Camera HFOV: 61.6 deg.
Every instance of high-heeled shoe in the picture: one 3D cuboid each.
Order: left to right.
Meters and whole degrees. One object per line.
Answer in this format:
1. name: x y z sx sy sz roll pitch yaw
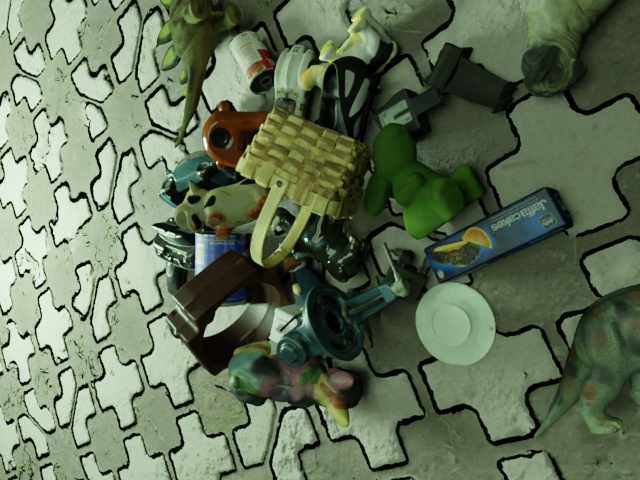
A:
1. high-heeled shoe: 0.009 -0.184 0.890 0.086 0.145 0.248 47 115 25

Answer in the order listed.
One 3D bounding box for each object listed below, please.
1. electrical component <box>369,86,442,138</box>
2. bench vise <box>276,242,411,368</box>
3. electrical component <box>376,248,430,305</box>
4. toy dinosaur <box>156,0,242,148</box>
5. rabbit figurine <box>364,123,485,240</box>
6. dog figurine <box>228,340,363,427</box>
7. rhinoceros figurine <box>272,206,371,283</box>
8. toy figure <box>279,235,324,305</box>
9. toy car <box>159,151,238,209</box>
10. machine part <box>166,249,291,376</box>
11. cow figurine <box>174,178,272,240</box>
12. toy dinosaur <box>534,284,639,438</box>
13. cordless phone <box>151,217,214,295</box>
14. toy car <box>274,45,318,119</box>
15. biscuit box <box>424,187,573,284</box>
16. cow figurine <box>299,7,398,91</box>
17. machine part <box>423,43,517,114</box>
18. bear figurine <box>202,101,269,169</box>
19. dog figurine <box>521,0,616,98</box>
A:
1. electrical component: 0.143 -0.201 0.853 0.119 0.047 0.075 -29 76 33
2. bench vise: 0.049 0.110 0.821 0.240 0.223 0.129 -34 76 35
3. electrical component: 0.133 0.060 0.879 0.078 0.045 0.102 18 108 5
4. toy dinosaur: -0.248 -0.422 1.069 0.199 0.105 0.471 -17 66 50
5. rabbit figurine: 0.141 -0.095 0.822 0.170 0.121 0.159 55 143 4
6. dog figurine: -0.035 0.249 0.931 0.219 0.191 0.108 7 91 51
7. rhinoceros figurine: -0.002 -0.003 0.939 0.190 0.073 0.112 39 102 24
8. toy figure: -0.036 0.062 0.983 0.058 0.064 0.154 -36 66 11
9. toy car: -0.252 -0.132 1.109 0.162 0.109 0.103 -28 55 25
10. machine part: -0.161 0.129 0.975 0.201 0.200 0.087 -42 53 -19
11. cow figurine: -0.184 -0.068 1.014 0.195 0.085 0.127 -17 48 5
12. toy dinosaur: 0.402 0.115 0.650 0.405 0.131 0.192 -32 62 37
13. cordless phone: -0.298 0.051 1.175 0.147 0.089 0.184 16 113 33
14. toy car: -0.053 -0.254 0.985 0.074 0.056 0.201 17 102 34
15. biscuit box: 0.254 -0.004 0.777 0.203 0.059 0.063 -31 75 32
16. cow figurine: 0.045 -0.295 0.903 0.098 0.068 0.167 39 126 -21
17. machine part: 0.225 -0.238 0.800 0.139 0.039 0.084 42 109 28
18. bear figurine: -0.158 -0.199 1.024 0.132 0.196 0.120 8 105 -4
19. dog figurine: 0.342 -0.292 0.690 0.172 0.121 0.190 -5 104 39
